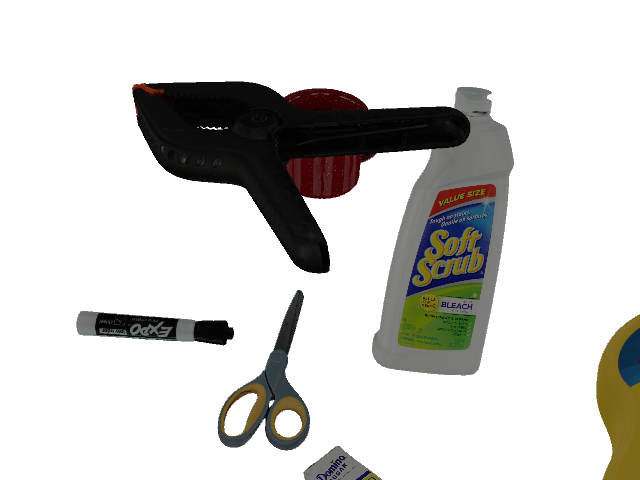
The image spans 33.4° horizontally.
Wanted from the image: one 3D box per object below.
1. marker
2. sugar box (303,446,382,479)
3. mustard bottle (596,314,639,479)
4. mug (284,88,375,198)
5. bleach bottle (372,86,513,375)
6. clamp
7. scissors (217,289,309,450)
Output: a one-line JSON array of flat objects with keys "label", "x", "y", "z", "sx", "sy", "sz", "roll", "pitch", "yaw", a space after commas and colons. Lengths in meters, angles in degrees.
[{"label": "marker", "x": -0.125, "y": 0.067, "z": 0.813, "sx": 0.121, "sy": 0.020, "sz": 0.020, "roll": 3, "pitch": 0, "yaw": 10}, {"label": "sugar box", "x": 0.062, "y": 0.242, "z": 0.825, "sx": 0.048, "sy": 0.093, "sz": 0.176, "roll": -34, "pitch": 39, "yaw": -28}, {"label": "mustard bottle", "x": 0.187, "y": 0.086, "z": 0.533, "sx": 0.096, "sy": 0.058, "sz": 0.191, "roll": 5, "pitch": 40, "yaw": 11}, {"label": "mug", "x": 0.011, "y": -0.099, "z": 1.082, "sx": 0.117, "sy": 0.081, "sz": 0.093, "roll": -14, "pitch": 39, "yaw": -20}, {"label": "bleach bottle", "x": 0.109, "y": -0.009, "z": 0.935, "sx": 0.102, "sy": 0.251, "sz": 0.068, "roll": 6, "pitch": 19, "yaw": 0}, {"label": "clamp", "x": -0.025, "y": -0.062, "z": 0.649, "sx": 0.210, "sy": 0.036, "sz": 0.164, "roll": 26, "pitch": 45, "yaw": 34}, {"label": "scissors", "x": -0.029, "y": 0.132, "z": 1.060, "sx": 0.096, "sy": 0.016, "sz": 0.201, "roll": 21, "pitch": 49, "yaw": 20}]
